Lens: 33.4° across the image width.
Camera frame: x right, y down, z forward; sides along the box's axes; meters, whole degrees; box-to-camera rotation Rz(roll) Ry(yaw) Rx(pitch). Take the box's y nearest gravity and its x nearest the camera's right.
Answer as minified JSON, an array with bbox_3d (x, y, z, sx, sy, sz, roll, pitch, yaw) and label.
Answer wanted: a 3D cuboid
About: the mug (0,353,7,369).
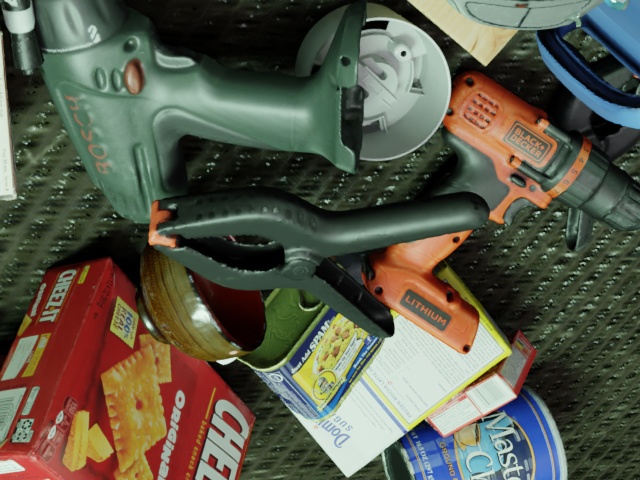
[{"bbox_3d":[-0.249,0.125,0.779,0.093,0.081,0.117,-3,124,-20],"label":"mug"}]

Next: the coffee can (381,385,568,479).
[{"bbox_3d":[0.137,0.200,0.968,0.140,0.103,0.103,-14,127,-11],"label":"coffee can"}]

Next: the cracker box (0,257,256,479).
[{"bbox_3d":[-0.140,0.142,0.778,0.072,0.164,0.213,-12,134,28],"label":"cracker box"}]

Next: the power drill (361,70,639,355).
[{"bbox_3d":[0.134,-0.009,0.810,0.184,0.057,0.188,33,101,-8],"label":"power drill"}]

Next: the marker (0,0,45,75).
[{"bbox_3d":[-0.172,-0.148,0.596,0.020,0.020,0.121,-11,127,-14],"label":"marker"}]

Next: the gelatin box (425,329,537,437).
[{"bbox_3d":[0.138,0.123,0.918,0.030,0.073,0.089,49,126,-4],"label":"gelatin box"}]

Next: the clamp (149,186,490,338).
[{"bbox_3d":[-0.005,0.001,0.699,0.209,0.036,0.165,15,140,-22],"label":"clamp"}]

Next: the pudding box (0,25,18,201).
[{"bbox_3d":[-0.208,-0.091,0.640,0.039,0.090,0.113,-8,126,-17],"label":"pudding box"}]

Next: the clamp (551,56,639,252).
[{"bbox_3d":[0.196,-0.077,0.841,0.120,0.039,0.172,13,112,-26],"label":"clamp"}]

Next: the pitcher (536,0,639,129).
[{"bbox_3d":[0.263,-0.128,0.701,0.144,0.243,0.149,9,126,-28],"label":"pitcher"}]

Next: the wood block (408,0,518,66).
[{"bbox_3d":[0.131,-0.228,0.677,0.090,0.090,0.206,31,108,-35],"label":"wood block"}]

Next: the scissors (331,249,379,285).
[{"bbox_3d":[0.041,0.003,0.849,0.202,0.016,0.096,-35,128,4],"label":"scissors"}]

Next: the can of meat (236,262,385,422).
[{"bbox_3d":[-0.004,0.077,0.820,0.102,0.058,0.084,-52,132,-16],"label":"can of meat"}]

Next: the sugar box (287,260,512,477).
[{"bbox_3d":[0.063,0.107,0.890,0.176,0.048,0.093,-38,96,10],"label":"sugar box"}]
